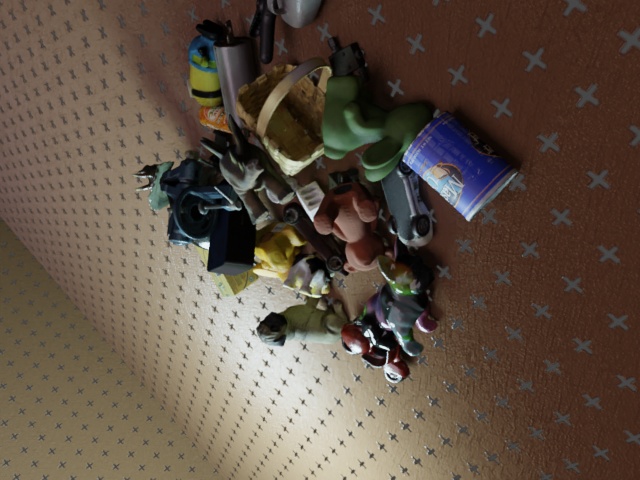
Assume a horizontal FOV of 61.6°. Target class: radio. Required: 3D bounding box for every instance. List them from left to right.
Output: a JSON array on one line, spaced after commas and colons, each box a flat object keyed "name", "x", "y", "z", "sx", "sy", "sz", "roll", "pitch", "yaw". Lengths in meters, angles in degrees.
[{"name": "radio", "x": -0.205, "y": -0.034, "z": 1.258, "sx": 0.131, "sy": 0.073, "sz": 0.229, "roll": -29, "pitch": 54, "yaw": 55}]

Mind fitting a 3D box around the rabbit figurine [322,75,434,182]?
[{"name": "rabbit figurine", "x": 0.093, "y": -0.182, "z": 0.866, "sx": 0.170, "sy": 0.159, "sz": 0.121, "roll": 8, "pitch": 170, "yaw": 17}]

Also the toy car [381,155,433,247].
[{"name": "toy car", "x": 0.147, "y": -0.081, "z": 0.957, "sx": 0.074, "sy": 0.056, "sz": 0.201, "roll": 6, "pitch": 120, "yaw": 52}]

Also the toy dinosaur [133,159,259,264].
[{"name": "toy dinosaur", "x": -0.303, "y": -0.059, "z": 1.351, "sx": 0.405, "sy": 0.192, "sz": 0.131, "roll": 54, "pitch": 145, "yaw": 3}]

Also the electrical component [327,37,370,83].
[{"name": "electrical component", "x": 0.047, "y": -0.306, "z": 0.918, "sx": 0.063, "sy": 0.021, "sz": 0.094, "roll": -12, "pitch": 107, "yaw": 51}]

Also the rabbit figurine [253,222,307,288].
[{"name": "rabbit figurine", "x": -0.091, "y": 0.052, "z": 1.273, "sx": 0.162, "sy": 0.122, "sz": 0.173, "roll": -7, "pitch": 132, "yaw": 42}]

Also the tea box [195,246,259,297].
[{"name": "tea box", "x": -0.253, "y": 0.061, "z": 1.466, "sx": 0.068, "sy": 0.098, "sz": 0.169, "roll": -10, "pitch": 108, "yaw": 50}]

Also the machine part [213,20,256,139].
[{"name": "machine part", "x": -0.166, "y": -0.319, "z": 1.096, "sx": 0.079, "sy": 0.079, "sz": 0.242, "roll": 21, "pitch": 131, "yaw": 37}]

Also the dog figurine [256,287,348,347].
[{"name": "dog figurine", "x": -0.037, "y": 0.218, "z": 1.274, "sx": 0.172, "sy": 0.190, "sz": 0.121, "roll": 35, "pitch": 139, "yaw": 22}]

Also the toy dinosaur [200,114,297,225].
[{"name": "toy dinosaur", "x": -0.139, "y": -0.138, "z": 1.049, "sx": 0.198, "sy": 0.105, "sz": 0.471, "roll": 57, "pitch": 174, "yaw": -6}]

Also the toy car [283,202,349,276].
[{"name": "toy car", "x": -0.002, "y": -0.003, "z": 1.158, "sx": 0.202, "sy": 0.053, "sz": 0.089, "roll": 47, "pitch": -175, "yaw": 9}]

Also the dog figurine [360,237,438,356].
[{"name": "dog figurine", "x": 0.144, "y": 0.103, "z": 1.053, "sx": 0.192, "sy": 0.108, "sz": 0.219, "roll": 5, "pitch": 122, "yaw": 43}]

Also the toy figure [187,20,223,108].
[{"name": "toy figure", "x": -0.235, "y": -0.364, "z": 1.135, "sx": 0.089, "sy": 0.082, "sz": 0.180, "roll": 43, "pitch": 139, "yaw": 19}]

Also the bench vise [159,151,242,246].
[{"name": "bench vise", "x": -0.259, "y": -0.096, "z": 1.191, "sx": 0.241, "sy": 0.223, "sz": 0.128, "roll": 0, "pitch": 158, "yaw": 38}]

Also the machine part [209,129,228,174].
[{"name": "machine part", "x": -0.233, "y": -0.210, "z": 1.285, "sx": 0.084, "sy": 0.039, "sz": 0.138, "roll": 41, "pitch": 143, "yaw": 26}]

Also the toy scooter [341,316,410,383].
[{"name": "toy scooter", "x": 0.131, "y": 0.228, "z": 1.196, "sx": 0.184, "sy": 0.075, "sz": 0.135, "roll": 36, "pitch": 140, "yaw": 18}]

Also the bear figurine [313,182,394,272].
[{"name": "bear figurine", "x": 0.070, "y": -0.005, "z": 1.014, "sx": 0.120, "sy": 0.132, "sz": 0.195, "roll": -14, "pitch": 117, "yaw": 11}]

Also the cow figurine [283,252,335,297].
[{"name": "cow figurine", "x": -0.015, "y": 0.075, "z": 1.211, "sx": 0.068, "sy": 0.167, "sz": 0.098, "roll": 19, "pitch": 90, "yaw": 21}]

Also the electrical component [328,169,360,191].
[{"name": "electrical component", "x": 0.050, "y": -0.095, "z": 1.065, "sx": 0.078, "sy": 0.045, "sz": 0.102, "roll": -127, "pitch": 28, "yaw": -54}]

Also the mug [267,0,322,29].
[{"name": "mug", "x": -0.040, "y": -0.400, "z": 0.880, "sx": 0.081, "sy": 0.109, "sz": 0.107, "roll": 37, "pitch": 153, "yaw": 18}]
